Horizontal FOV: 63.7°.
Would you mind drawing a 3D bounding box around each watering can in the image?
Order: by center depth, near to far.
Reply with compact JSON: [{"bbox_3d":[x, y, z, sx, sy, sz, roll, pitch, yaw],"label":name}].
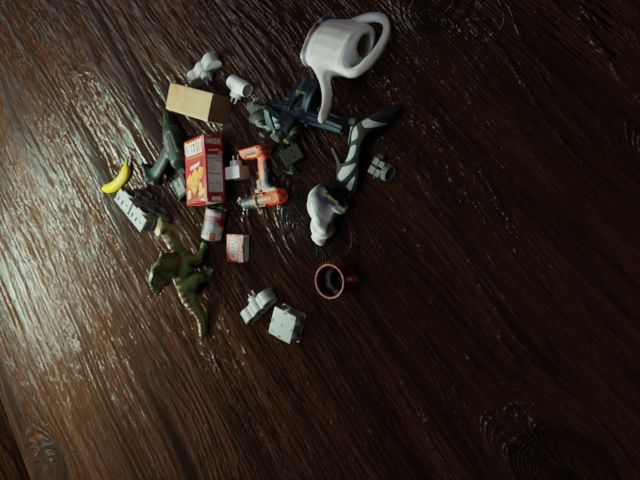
[{"bbox_3d":[0.037,-0.465,1.335,0.226,0.102,0.350,28,77,36],"label":"watering can"}]

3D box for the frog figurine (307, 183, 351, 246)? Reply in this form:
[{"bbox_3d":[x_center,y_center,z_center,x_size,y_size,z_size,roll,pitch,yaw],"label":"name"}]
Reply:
[{"bbox_3d":[0.004,-0.071,1.401,0.156,0.122,0.141,-52,31,33],"label":"frog figurine"}]

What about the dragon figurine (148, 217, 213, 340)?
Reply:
[{"bbox_3d":[-0.456,0.126,1.639,0.121,0.243,0.413,-13,82,29],"label":"dragon figurine"}]
